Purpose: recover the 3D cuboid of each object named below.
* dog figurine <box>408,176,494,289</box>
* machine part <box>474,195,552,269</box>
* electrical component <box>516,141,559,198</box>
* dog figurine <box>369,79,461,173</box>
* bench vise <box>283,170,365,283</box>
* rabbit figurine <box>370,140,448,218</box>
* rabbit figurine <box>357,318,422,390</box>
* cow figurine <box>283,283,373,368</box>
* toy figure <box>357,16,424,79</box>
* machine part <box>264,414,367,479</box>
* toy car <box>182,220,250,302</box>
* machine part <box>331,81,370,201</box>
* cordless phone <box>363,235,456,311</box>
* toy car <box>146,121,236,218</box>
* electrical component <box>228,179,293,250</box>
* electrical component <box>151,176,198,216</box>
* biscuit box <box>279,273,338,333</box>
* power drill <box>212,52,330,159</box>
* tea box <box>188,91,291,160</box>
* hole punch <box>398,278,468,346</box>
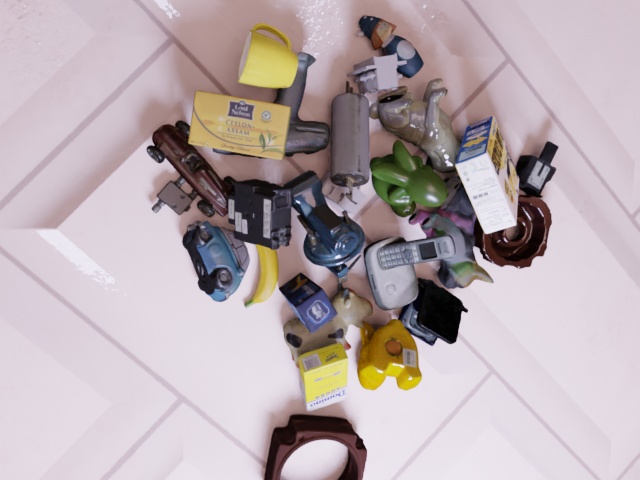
[{"bbox_3d":[0.302,-0.003,1.145,0.191,0.108,0.219,-46,109,-7],"label":"dog figurine"},{"bbox_3d":[0.426,-0.022,1.195,0.179,0.056,0.179,-2,99,-12],"label":"machine part"},{"bbox_3d":[0.479,-0.160,1.193,0.075,0.048,0.119,22,91,-16],"label":"electrical component"},{"bbox_3d":[0.201,-0.212,1.102,0.172,0.121,0.190,-5,120,20],"label":"dog figurine"},{"bbox_3d":[0.006,-0.009,1.052,0.129,0.224,0.240,-41,138,-20],"label":"bench vise"},{"bbox_3d":[0.180,-0.123,1.051,0.159,0.170,0.121,42,85,-28],"label":"rabbit figurine"},{"bbox_3d":[0.120,0.245,1.118,0.122,0.173,0.162,5,52,-15],"label":"rabbit figurine"},{"bbox_3d":[0.017,0.169,1.110,0.195,0.085,0.127,-21,103,-6],"label":"cow figurine"},{"bbox_3d":[0.142,-0.394,1.078,0.154,0.058,0.064,41,48,-14],"label":"toy figure"},{"bbox_3d":[-0.009,0.484,1.142,0.201,0.087,0.200,10,95,-13],"label":"machine part"},{"bbox_3d":[-0.192,0.033,1.038,0.103,0.109,0.161,-23,91,-33],"label":"toy car"},{"bbox_3d":[0.059,-0.193,1.044,0.079,0.079,0.243,4,75,-14],"label":"machine part"},{"bbox_3d":[0.190,0.059,1.088,0.184,0.089,0.146,-11,101,24],"label":"cordless phone"},{"bbox_3d":[-0.234,-0.132,1.013,0.202,0.053,0.089,50,63,-13],"label":"toy car"},{"bbox_3d":[-0.114,-0.052,0.998,0.058,0.134,0.114,-13,113,-48],"label":"electrical component"},{"bbox_3d":[-0.277,-0.079,1.033,0.063,0.021,0.094,44,79,-15],"label":"electrical component"},{"bbox_3d":[-0.026,0.115,1.027,0.063,0.203,0.059,-34,102,-9],"label":"biscuit box"},{"bbox_3d":[-0.091,-0.258,1.027,0.232,0.086,0.207,4,92,-12],"label":"power drill"},{"bbox_3d":[-0.141,-0.203,0.964,0.170,0.068,0.098,8,98,-2],"label":"tea box"},{"bbox_3d":[0.240,0.162,1.169,0.142,0.092,0.116,31,60,-13],"label":"hole punch"}]
